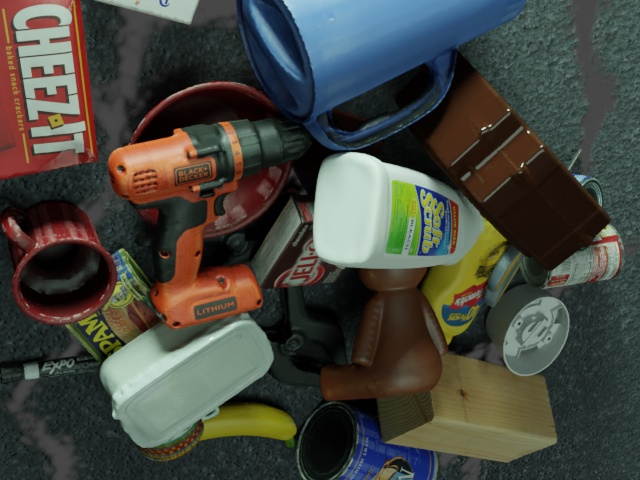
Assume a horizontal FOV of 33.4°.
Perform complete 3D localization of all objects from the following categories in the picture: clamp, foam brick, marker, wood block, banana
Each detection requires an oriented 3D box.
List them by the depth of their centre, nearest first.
[{"bbox_3d":[0.019,-0.082,1.053,0.052,0.051,0.078,13,115,-33],"label":"foam brick"},{"bbox_3d":[-0.097,-0.007,1.059,0.171,0.039,0.120,-41,132,-4],"label":"clamp"},{"bbox_3d":[-0.268,0.129,1.084,0.121,0.020,0.020,-6,124,-21],"label":"marker"},{"bbox_3d":[-0.031,0.095,1.159,0.209,0.036,0.165,34,104,-34],"label":"clamp"},{"bbox_3d":[-0.102,0.213,1.206,0.197,0.037,0.070,7,117,-29],"label":"banana"},{"bbox_3d":[0.174,0.199,1.267,0.205,0.091,0.090,17,144,-35],"label":"wood block"}]

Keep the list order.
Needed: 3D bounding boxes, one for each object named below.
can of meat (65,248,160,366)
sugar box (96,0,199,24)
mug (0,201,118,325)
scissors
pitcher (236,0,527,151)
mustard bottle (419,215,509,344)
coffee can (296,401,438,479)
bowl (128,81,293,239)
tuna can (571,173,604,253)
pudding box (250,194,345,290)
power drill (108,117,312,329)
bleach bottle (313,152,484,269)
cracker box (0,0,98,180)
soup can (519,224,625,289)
[{"bbox_3d":[-0.201,0.069,1.051,0.084,0.057,0.102,-34,130,-4],"label":"can of meat"},{"bbox_3d":[-0.123,-0.271,0.864,0.093,0.048,0.176,10,121,-30],"label":"sugar box"},{"bbox_3d":[-0.247,0.011,0.972,0.093,0.081,0.117,-42,129,6],"label":"mug"},{"bbox_3d":[0.231,-0.015,1.167,0.202,0.016,0.096,-62,164,8],"label":"scissors"},{"bbox_3d":[0.062,-0.195,0.933,0.242,0.145,0.149,-25,143,-19],"label":"pitcher"},{"bbox_3d":[0.155,0.048,1.197,0.096,0.058,0.192,-9,129,-46],"label":"mustard bottle"},{"bbox_3d":[0.057,0.260,1.269,0.140,0.103,0.103,27,107,-36],"label":"coffee can"},{"bbox_3d":[-0.108,-0.082,0.991,0.162,0.055,0.162,-12,126,-17],"label":"bowl"},{"bbox_3d":[0.277,-0.030,1.168,0.085,0.034,0.086,-20,116,-47],"label":"tuna can"},{"bbox_3d":[-0.007,0.001,1.046,0.089,0.039,0.114,-5,144,-33],"label":"pudding box"},{"bbox_3d":[-0.093,-0.019,0.969,0.184,0.057,0.188,-13,124,-18],"label":"power drill"},{"bbox_3d":[0.090,-0.024,1.013,0.250,0.068,0.102,0,98,-56],"label":"bleach bottle"},{"bbox_3d":[-0.297,-0.126,0.863,0.213,0.072,0.164,-12,126,-18],"label":"cracker box"},{"bbox_3d":[0.291,0.019,1.237,0.102,0.068,0.068,-7,124,-20],"label":"soup can"}]
